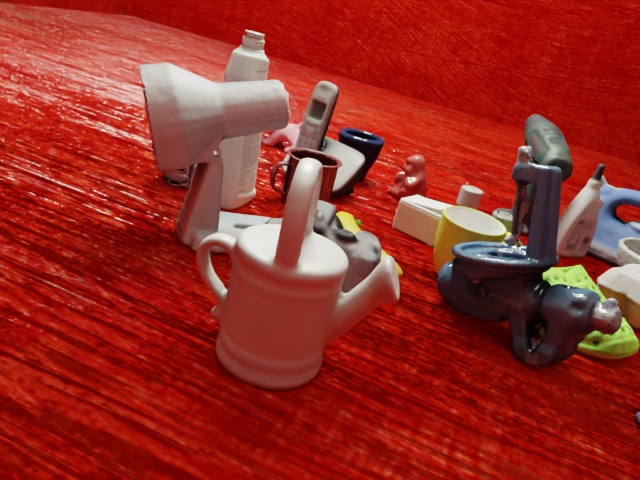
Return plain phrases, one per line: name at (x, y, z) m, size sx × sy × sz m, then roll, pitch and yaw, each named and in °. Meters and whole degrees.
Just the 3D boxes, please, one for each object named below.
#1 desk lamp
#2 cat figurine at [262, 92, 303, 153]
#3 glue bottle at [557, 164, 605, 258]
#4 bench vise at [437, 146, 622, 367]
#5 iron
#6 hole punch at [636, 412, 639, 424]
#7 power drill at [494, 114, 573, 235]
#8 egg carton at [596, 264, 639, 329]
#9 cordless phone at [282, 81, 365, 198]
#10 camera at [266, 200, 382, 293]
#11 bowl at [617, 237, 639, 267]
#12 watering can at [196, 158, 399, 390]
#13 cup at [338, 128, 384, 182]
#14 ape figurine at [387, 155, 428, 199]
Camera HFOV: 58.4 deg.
desk lamp at (-0.127, -0.099, 0.703) m, size 0.204 × 0.213 × 0.117 m, roll 5°, pitch 24°, yaw -23°
cat figurine at (-0.079, -0.259, 1.241) m, size 0.127 × 0.118 × 0.067 m, roll 23°, pitch 24°, yaw 20°
glue bottle at (0.466, -0.052, 1.014) m, size 0.078 × 0.173 × 0.037 m, roll 4°, pitch 24°, yaw -24°
bench vise at (0.252, 0.016, 0.654) m, size 0.206 × 0.220 × 0.122 m, roll 25°, pitch 24°, yaw 25°
iron at (0.600, -0.017, 1.056) m, size 0.257 × 0.141 × 0.119 m, roll 27°, pitch 25°, yaw 29°
hole punch at (0.389, 0.161, 0.566) m, size 0.109 × 0.091 × 0.100 m, roll -3°, pitch 28°, yaw -37°
power drill at (0.408, -0.125, 1.106) m, size 0.075 × 0.208 × 0.229 m, roll 13°, pitch 22°, yaw -2°
egg carton at (0.478, 0.090, 0.820) m, size 0.107 × 0.069 × 0.149 m, roll -5°, pitch 29°, yaw -40°
cordless phone at (0.018, -0.180, 1.024) m, size 0.147 × 0.185 × 0.094 m, roll 27°, pitch 25°, yaw 28°
camera at (0.006, 0.002, 0.693) m, size 0.143 × 0.101 × 0.137 m, roll 17°, pitch 22°, yaw 6°
bowl at (0.556, 0.063, 0.928) m, size 0.167 × 0.075 × 0.167 m, roll 13°, pitch 22°, yaw -5°
watering can at (-0.019, 0.024, 0.502) m, size 0.173 × 0.194 × 0.100 m, roll 8°, pitch 23°, yaw -16°
cup at (0.073, -0.173, 1.161) m, size 0.092 × 0.095 × 0.117 m, roll 11°, pitch 22°, yaw -8°
ape figurine at (0.176, -0.121, 1.106) m, size 0.076 × 0.092 × 0.078 m, roll 17°, pitch 22°, yaw 6°
